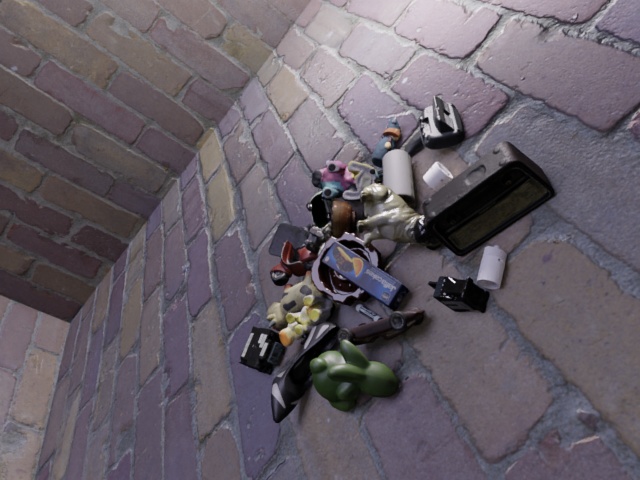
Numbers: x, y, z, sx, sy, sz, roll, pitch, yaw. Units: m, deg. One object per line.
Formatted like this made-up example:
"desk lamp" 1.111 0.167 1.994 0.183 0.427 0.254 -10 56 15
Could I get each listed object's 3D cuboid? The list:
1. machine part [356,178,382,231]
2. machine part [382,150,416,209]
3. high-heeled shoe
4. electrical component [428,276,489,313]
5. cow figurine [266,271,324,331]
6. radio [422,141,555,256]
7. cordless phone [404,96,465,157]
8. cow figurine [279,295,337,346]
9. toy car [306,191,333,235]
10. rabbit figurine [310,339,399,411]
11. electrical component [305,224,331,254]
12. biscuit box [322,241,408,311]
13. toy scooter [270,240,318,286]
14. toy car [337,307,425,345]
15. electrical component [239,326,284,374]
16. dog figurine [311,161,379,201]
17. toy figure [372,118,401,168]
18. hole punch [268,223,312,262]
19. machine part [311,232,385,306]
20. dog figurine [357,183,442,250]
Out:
"machine part" 0.133 -0.094 1.408 0.084 0.039 0.138 -108 36 -75
"machine part" 0.198 -0.148 1.361 0.079 0.079 0.243 -34 38 36
"high-heeled shoe" -0.027 0.305 1.255 0.145 0.086 0.249 -27 35 45
"electrical component" 0.257 0.104 1.040 0.119 0.074 0.048 -4 58 51
"cow figurine" -0.070 0.178 1.452 0.195 0.085 0.127 -32 32 36
"radio" 0.322 -0.078 1.058 0.229 0.131 0.073 -40 32 28
"cordless phone" 0.275 -0.257 1.372 0.184 0.088 0.147 -47 30 40
"cow figurine" -0.032 0.205 1.366 0.167 0.098 0.068 -47 62 31
"toy car" 0.009 -0.075 1.598 0.073 0.056 0.202 -38 35 19
"rabbit figurine" 0.076 0.270 1.102 0.170 0.159 0.121 -5 47 37
"electrical component" -0.003 -0.003 1.428 0.045 0.102 0.078 19 75 17
"biscuit box" 0.102 0.080 1.218 0.203 0.059 0.063 33 88 30
"toy scooter" -0.056 0.049 1.510 0.184 0.075 0.135 -17 48 14
"toy car" 0.129 0.186 1.129 0.202 0.089 0.053 -23 74 34
"electrical component" -0.156 0.304 1.480 0.134 0.058 0.115 -1 63 56
"dog figurine" 0.070 -0.170 1.549 0.219 0.192 0.108 -84 -2 -84
"toy figure" 0.192 -0.275 1.515 0.064 0.057 0.154 0 57 49
"hole punch" -0.077 0.021 1.620 0.116 0.092 0.142 14 69 26
"machine part" 0.069 0.072 1.304 0.179 0.056 0.179 -9 70 24
"dog figurine" 0.193 -0.061 1.225 0.191 0.121 0.172 -1 72 17
